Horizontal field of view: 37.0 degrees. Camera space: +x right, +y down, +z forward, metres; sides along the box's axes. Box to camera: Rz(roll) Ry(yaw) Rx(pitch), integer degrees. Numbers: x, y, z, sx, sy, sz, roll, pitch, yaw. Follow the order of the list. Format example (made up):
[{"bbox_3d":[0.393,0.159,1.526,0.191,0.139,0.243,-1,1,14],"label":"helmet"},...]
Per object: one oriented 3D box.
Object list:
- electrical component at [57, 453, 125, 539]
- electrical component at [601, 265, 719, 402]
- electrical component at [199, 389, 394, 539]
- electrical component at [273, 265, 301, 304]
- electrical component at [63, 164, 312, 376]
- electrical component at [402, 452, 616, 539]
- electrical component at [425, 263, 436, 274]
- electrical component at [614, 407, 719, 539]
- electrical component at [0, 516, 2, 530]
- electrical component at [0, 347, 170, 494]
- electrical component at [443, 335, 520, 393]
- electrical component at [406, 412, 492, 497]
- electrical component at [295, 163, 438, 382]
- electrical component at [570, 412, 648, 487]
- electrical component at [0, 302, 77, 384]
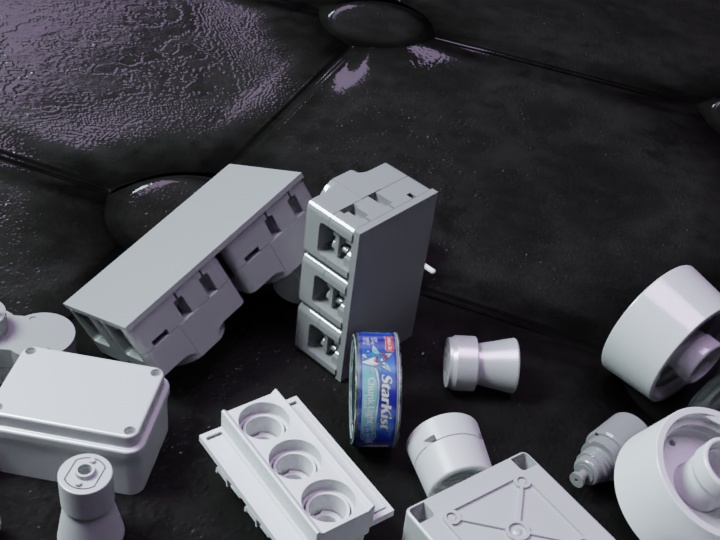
[{"bbox_3d":[-0.178,0.152,0.704,0.044,0.065,0.044,4,38,-3],"label":"electrical component"},{"bbox_3d":[0.254,0.057,0.861,0.108,0.108,0.060,-23,52,-33],"label":"electrical component"},{"bbox_3d":[-0.046,0.148,0.731,0.079,0.063,0.121,-19,44,-30],"label":"electrical component"},{"bbox_3d":[-0.048,-0.004,0.924,0.044,0.065,0.044,22,29,-13],"label":"electrical component"},{"bbox_3d":[-0.127,-0.002,0.856,0.186,0.060,0.105,-44,32,-25],"label":"electrical component"},{"bbox_3d":[0.099,0.188,0.706,0.109,0.056,0.109,-19,44,-29],"label":"electrical component"},{"bbox_3d":[0.033,-0.014,0.967,0.077,0.044,0.079,-27,48,-36],"label":"electrical component"},{"bbox_3d":[0.240,0.147,0.747,0.108,0.060,0.108,12,53,-16],"label":"electrical component"},{"bbox_3d":[-0.249,0.178,0.686,0.035,0.035,0.061,-2,41,-11],"label":"electrical component"},{"bbox_3d":[-0.199,0.106,0.768,0.113,0.057,0.078,9,38,4],"label":"electrical component"},{"bbox_3d":[0.097,0.075,0.861,0.055,0.045,0.045,3,38,-4],"label":"electrical component"},{"bbox_3d":[0.066,0.138,0.769,0.055,0.055,0.047,-5,43,-15],"label":"electrical component"},{"bbox_3d":[0.000,0.000,0.857,0.062,0.150,0.089,34,46,30],"label":"electrical component"},{"bbox_3d":[0.184,0.137,0.797,0.078,0.040,0.040,-27,49,-36],"label":"electrical component"},{"bbox_3d":[-0.287,0.046,0.819,0.138,0.073,0.052,5,38,-2],"label":"electrical component"}]
